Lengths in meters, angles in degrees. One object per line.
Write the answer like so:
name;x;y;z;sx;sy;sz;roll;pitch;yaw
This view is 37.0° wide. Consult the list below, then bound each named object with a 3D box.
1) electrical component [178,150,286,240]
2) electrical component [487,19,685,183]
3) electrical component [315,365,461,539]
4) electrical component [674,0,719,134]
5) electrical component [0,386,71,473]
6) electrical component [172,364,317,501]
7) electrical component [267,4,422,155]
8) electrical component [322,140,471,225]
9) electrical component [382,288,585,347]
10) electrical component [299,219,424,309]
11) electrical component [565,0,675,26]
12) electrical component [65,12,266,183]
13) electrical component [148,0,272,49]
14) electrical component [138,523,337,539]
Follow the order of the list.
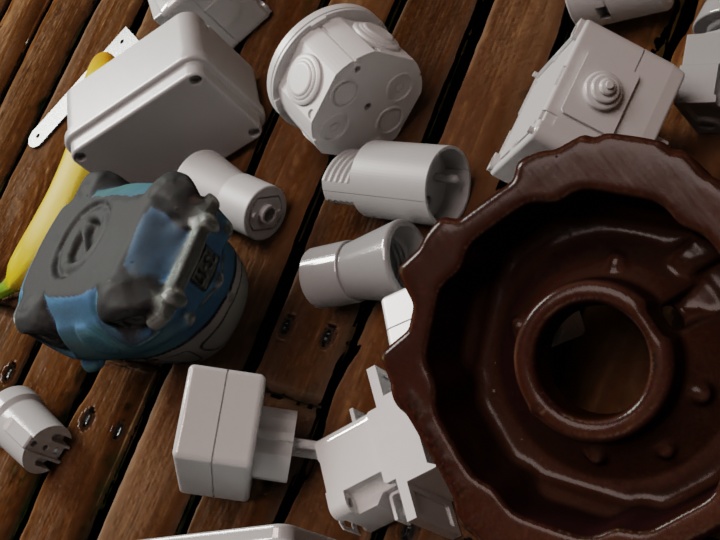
electrical component;-0.077;-0.044;0.657;0.065;0.044;0.044;25;82;36
electrical component;0.109;-0.068;0.503;0.061;0.096;0.061;27;80;-3
electrical component;0.015;0.093;0.519;0.064;0.042;0.081;-32;51;21
electrical component;0.179;-0.097;0.505;0.066;0.048;0.055;4;76;36
electrical component;-0.207;0.100;0.671;0.046;0.040;0.040;31;85;35
electrical component;-0.053;0.088;0.553;0.076;0.083;0.047;9;66;-3
electrical component;-0.008;-0.107;0.618;0.080;0.080;0.051;-45;54;7
electrical component;0.015;-0.049;0.593;0.081;0.043;0.043;10;72;38
electrical component;0.056;0.007;0.532;0.083;0.047;0.075;-25;54;22
electrical component;0.000;0.000;0.580;0.065;0.044;0.044;-11;60;35
electrical component;0.136;-0.157;0.562;0.047;0.055;0.055;-3;64;30
electrical component;-0.127;-0.101;0.697;0.113;0.078;0.057;-29;50;19
electrical component;-0.116;-0.200;0.754;0.061;0.062;0.096;-40;50;11
electrical component;-0.047;0.156;0.483;0.109;0.109;0.056;-14;61;29
